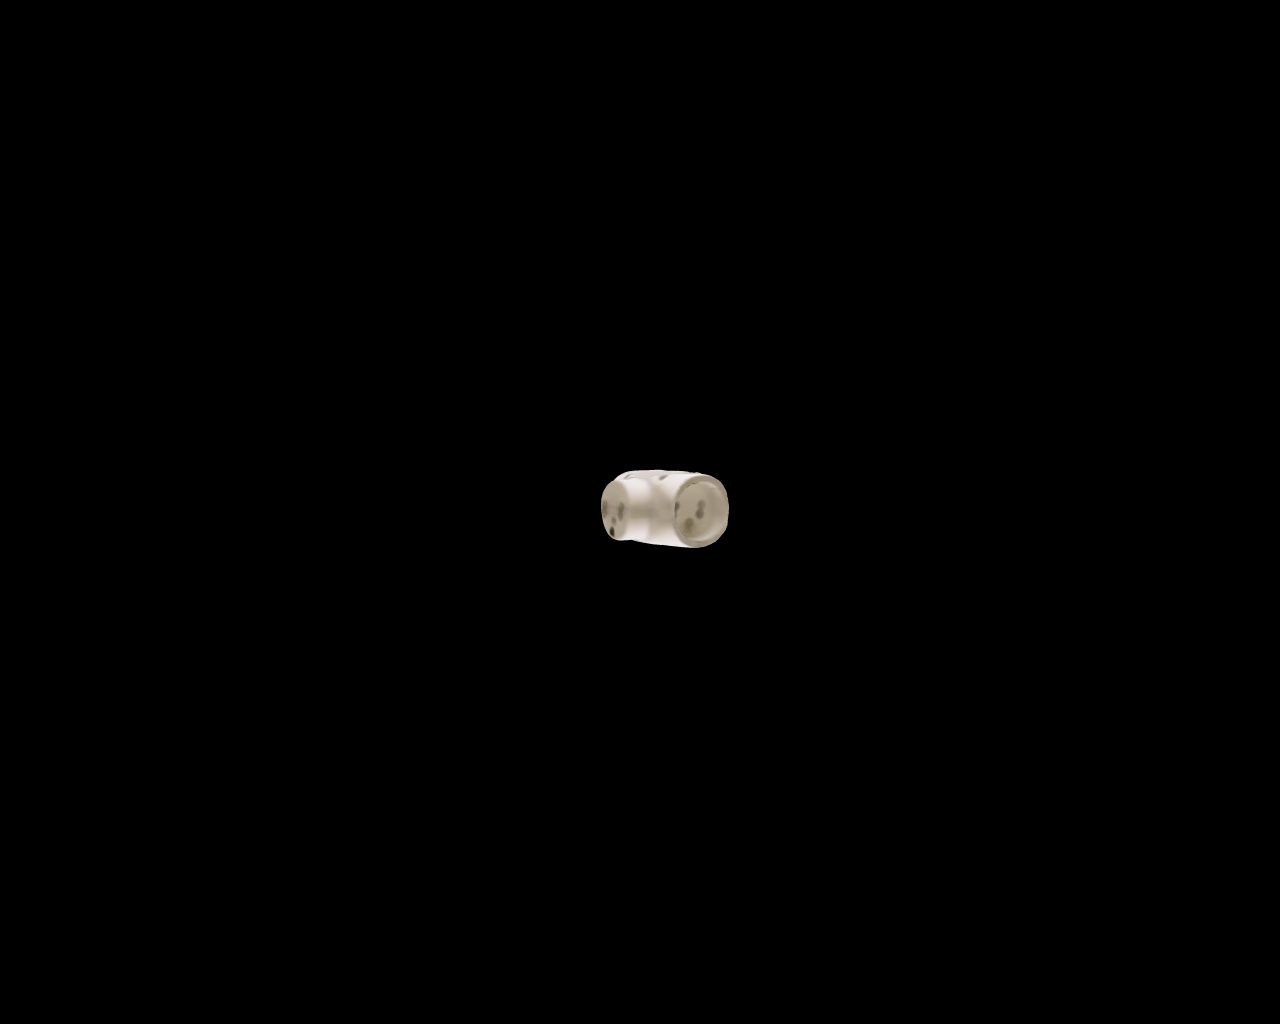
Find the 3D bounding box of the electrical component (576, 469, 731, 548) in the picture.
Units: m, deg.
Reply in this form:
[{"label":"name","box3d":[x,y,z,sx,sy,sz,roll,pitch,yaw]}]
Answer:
[{"label":"electrical component","box3d":[0.001,-0.003,0.650,0.079,0.044,0.077,-3,6,-32]}]
